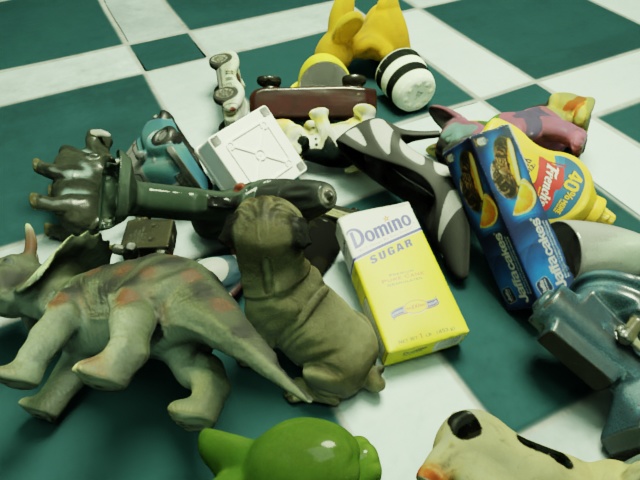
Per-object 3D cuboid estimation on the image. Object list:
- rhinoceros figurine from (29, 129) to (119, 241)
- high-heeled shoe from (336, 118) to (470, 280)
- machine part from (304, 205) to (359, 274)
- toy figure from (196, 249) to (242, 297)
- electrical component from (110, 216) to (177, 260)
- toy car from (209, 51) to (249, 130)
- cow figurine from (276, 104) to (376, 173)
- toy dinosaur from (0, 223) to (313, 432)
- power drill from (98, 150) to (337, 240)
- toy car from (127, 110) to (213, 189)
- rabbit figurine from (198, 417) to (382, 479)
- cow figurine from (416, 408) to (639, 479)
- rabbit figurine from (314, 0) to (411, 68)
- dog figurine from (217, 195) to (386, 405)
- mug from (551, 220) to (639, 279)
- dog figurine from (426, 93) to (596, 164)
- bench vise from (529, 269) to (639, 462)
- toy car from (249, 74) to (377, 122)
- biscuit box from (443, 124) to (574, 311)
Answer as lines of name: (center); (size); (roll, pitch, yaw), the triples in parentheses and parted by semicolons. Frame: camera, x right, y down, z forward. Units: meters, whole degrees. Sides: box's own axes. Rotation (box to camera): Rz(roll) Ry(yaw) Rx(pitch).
rhinoceros figurine: (-0.326, -0.084, 0.736); (0.112, 0.073, 0.190); (-8, 46, -5)
high-heeled shoe: (0.103, -0.058, 0.689); (0.145, 0.086, 0.249); (-7, 60, 2)
machine part: (-0.001, -0.002, 0.679); (0.084, 0.039, 0.139); (18, 46, 6)
toy figure: (-0.101, 0.037, 0.629); (0.154, 0.058, 0.064); (-27, 89, -26)
electrical component: (-0.224, -0.004, 0.676); (0.078, 0.045, 0.102); (1, 45, 4)
toy car: (-0.149, -0.242, 0.889); (0.056, 0.073, 0.202); (-9, 46, -8)
cow figurine: (0.006, -0.140, 0.790); (0.167, 0.068, 0.098); (-8, 80, -5)
toy dinosaur: (-0.175, 0.068, 0.508); (0.405, 0.131, 0.192); (-1, 51, 18)
power drill: (-0.124, -0.045, 0.585); (0.207, 0.086, 0.232); (-1, -4, -35)
toy car: (-0.222, -0.104, 0.739); (0.103, 0.109, 0.162); (-32, 42, -5)
rabbit figurine: (-0.020, 0.181, 0.405); (0.159, 0.170, 0.121); (5, 45, 4)
cow figurine: (0.187, 0.207, 0.442); (0.195, 0.085, 0.127); (25, 57, 24)
rabbit figurine: (0.068, -0.351, 0.961); (0.173, 0.162, 0.122); (-21, 59, 5)
dog figurine: (-0.008, 0.059, 0.512); (0.172, 0.190, 0.121); (15, 48, 13)
mug: (0.323, 0.016, 0.639); (0.107, 0.080, 0.109); (1, 8, -9)
dog figurine: (0.267, -0.151, 0.777); (0.219, 0.108, 0.191); (16, 48, 19)
bench vise: (0.336, 0.097, 0.524); (0.224, 0.128, 0.240); (37, 60, 27)
toy car: (-0.011, -0.215, 0.856); (0.202, 0.089, 0.053); (-3, 1, -4)
biscuit box: (0.213, -0.023, 0.607); (0.059, 0.063, 0.202); (-20, 85, -21)
